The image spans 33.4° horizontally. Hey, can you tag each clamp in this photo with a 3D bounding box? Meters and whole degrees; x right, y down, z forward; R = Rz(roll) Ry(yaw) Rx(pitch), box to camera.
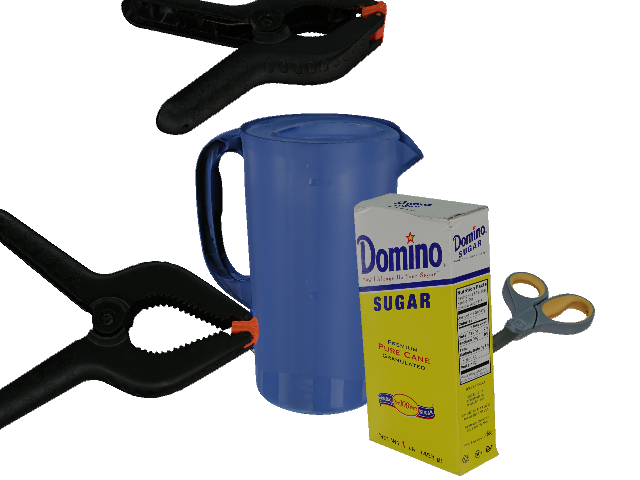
[{"bbox_3d":[-0.038,-0.119,0.678,0.171,0.120,0.039,-6,-31,-6],"label":"clamp"},{"bbox_3d":[-0.148,0.049,0.728,0.210,0.164,0.036,-4,-19,-4],"label":"clamp"}]

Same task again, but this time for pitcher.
[{"bbox_3d":[-0.011,0.016,0.900,0.144,0.243,0.149,-10,20,-34],"label":"pitcher"}]

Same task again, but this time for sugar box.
[{"bbox_3d":[0.070,0.061,0.723,0.048,0.176,0.094,-18,18,-37],"label":"sugar box"}]

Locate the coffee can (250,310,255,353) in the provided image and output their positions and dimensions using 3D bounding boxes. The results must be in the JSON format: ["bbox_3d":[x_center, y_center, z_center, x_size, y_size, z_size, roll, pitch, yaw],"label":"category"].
[{"bbox_3d":[-0.022,0.046,1.120,0.103,0.140,0.103,4,14,-1],"label":"coffee can"}]

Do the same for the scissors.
[{"bbox_3d":[0.167,0.067,0.962,0.201,0.016,0.096,-8,37,-38],"label":"scissors"}]
